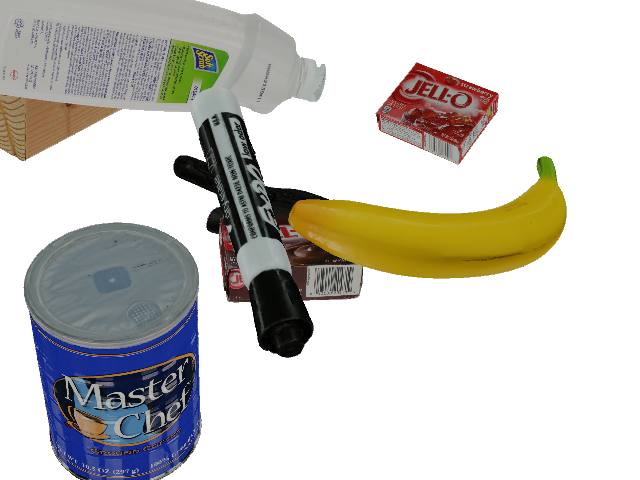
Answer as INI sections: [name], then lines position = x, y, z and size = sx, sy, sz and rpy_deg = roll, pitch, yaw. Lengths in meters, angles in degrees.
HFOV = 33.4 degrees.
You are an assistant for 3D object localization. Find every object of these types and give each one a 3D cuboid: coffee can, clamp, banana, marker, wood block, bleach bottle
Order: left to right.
[wood block]
position = -0.222, -0.165, 0.962
size = 0.090, 0.091, 0.205
rpy_deg = 28, 41, 21
[coffee can]
position = -0.128, 0.074, 0.678
size = 0.103, 0.140, 0.103
rpy_deg = 2, 42, -2
[bleach bottle]
position = -0.122, -0.133, 0.784
size = 0.250, 0.068, 0.103
rpy_deg = 9, -43, -14
[marker]
position = -0.025, -0.009, 0.379
size = 0.020, 0.121, 0.020
rpy_deg = -12, -40, -10
[clamp]
position = -0.042, -0.028, 1.085
size = 0.209, 0.036, 0.164
rpy_deg = 14, 20, -18
[banana]
position = 0.077, -0.007, 0.618
size = 0.197, 0.037, 0.070
rpy_deg = -10, 43, -32

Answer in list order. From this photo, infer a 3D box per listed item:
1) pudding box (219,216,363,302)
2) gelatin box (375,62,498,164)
[pudding box]
position = -0.027, 0.014, 0.897
size = 0.113, 0.039, 0.090
rpy_deg = 0, 28, -10
[gelatin box]
position = 0.107, -0.119, 0.981
size = 0.089, 0.073, 0.030
rpy_deg = 26, -28, 23
